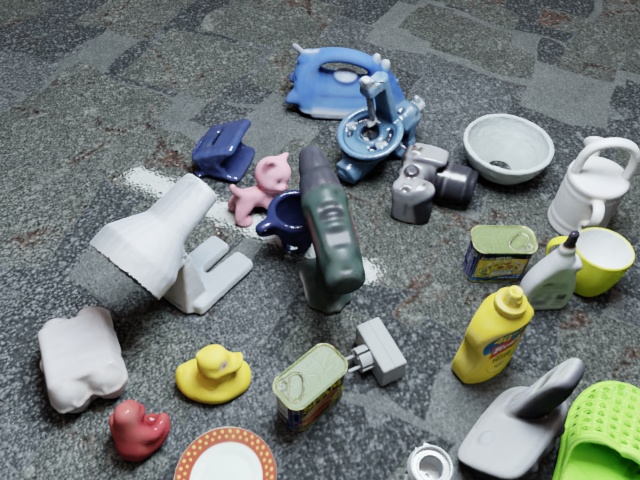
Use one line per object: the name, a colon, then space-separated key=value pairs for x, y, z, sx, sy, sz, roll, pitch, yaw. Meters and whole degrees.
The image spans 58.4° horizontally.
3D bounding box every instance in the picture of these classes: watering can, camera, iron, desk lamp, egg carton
watering can: x=0.459 y=-0.101 z=0.962 sx=0.101 sy=0.194 sz=0.172 roll=-6 pitch=51 yaw=-6
camera: x=0.207 y=-0.104 z=1.020 sx=0.136 sy=0.101 sz=0.143 roll=16 pitch=52 yaw=11
iron: x=0.060 y=-0.337 z=1.180 sx=0.258 sy=0.141 sz=0.118 roll=2 pitch=51 yaw=1
desk lamp: x=-0.211 y=0.016 z=0.841 sx=0.117 sy=0.214 sz=0.204 roll=32 pitch=57 yaw=23
egg carton: x=-0.336 y=0.167 z=0.809 sx=0.107 sy=0.069 sz=0.150 roll=-21 pitch=54 yaw=-17

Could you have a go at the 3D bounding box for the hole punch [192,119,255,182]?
hole punch: x=-0.184 y=-0.175 z=1.076 sx=0.101 sy=0.091 sz=0.109 roll=13 pitch=52 yaw=10

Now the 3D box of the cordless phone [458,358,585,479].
cordless phone: x=0.251 y=0.221 z=0.702 sx=0.094 sy=0.185 sz=0.148 roll=33 pitch=58 yaw=24

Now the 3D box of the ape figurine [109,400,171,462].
ape figurine: x=-0.239 y=0.238 z=0.738 sx=0.077 sy=0.092 sz=0.076 roll=18 pitch=53 yaw=13

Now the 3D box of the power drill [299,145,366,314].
power drill: x=0.008 y=0.003 z=0.859 sx=0.076 sy=0.208 sz=0.229 roll=-12 pitch=52 yaw=-10

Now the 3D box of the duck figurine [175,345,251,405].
duck figurine: x=-0.150 y=0.177 z=0.793 sx=0.104 sy=0.086 sz=0.077 roll=-3 pitch=51 yaw=-3

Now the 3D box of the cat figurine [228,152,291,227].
cat figurine: x=-0.101 y=-0.098 z=0.998 sx=0.128 sy=0.118 sz=0.067 roll=-24 pitch=55 yaw=-19

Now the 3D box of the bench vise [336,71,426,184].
bench vise: x=0.108 y=-0.231 z=1.044 sx=0.121 sy=0.220 sz=0.208 roll=24 pitch=54 yaw=18

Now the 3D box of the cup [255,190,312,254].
cup: x=-0.050 y=-0.016 z=0.946 sx=0.118 sy=0.095 sz=0.091 roll=-25 pitch=56 yaw=-20

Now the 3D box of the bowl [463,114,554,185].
bowl: x=0.348 y=-0.159 z=1.084 sx=0.167 sy=0.075 sz=0.167 roll=1 pitch=51 yaw=-1

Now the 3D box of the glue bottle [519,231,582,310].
glue bottle: x=0.353 y=0.045 z=0.855 sx=0.078 sy=0.173 sz=0.037 roll=0 pitch=51 yaw=-1
